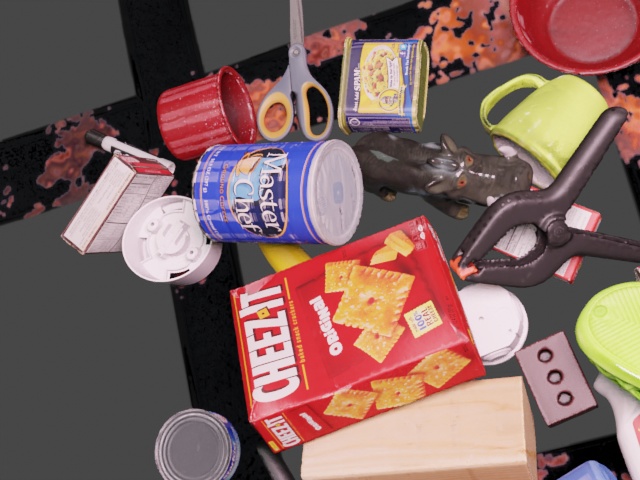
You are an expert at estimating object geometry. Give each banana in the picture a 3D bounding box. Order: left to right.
[{"bbox_3d":[-0.025,0.008,1.129,0.070,0.037,0.198,-33,70,8],"label":"banana"}]

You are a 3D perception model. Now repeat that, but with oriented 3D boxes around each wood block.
[{"bbox_3d":[0.095,0.197,1.008,0.206,0.090,0.090,-7,51,15],"label":"wood block"}]

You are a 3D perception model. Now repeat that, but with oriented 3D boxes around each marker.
[{"bbox_3d":[-0.220,-0.101,1.224,0.121,0.020,0.020,24,85,21],"label":"marker"}]

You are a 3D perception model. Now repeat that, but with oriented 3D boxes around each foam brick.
[{"bbox_3d":[0.225,0.133,1.016,0.053,0.051,0.078,-26,71,10],"label":"foam brick"}]

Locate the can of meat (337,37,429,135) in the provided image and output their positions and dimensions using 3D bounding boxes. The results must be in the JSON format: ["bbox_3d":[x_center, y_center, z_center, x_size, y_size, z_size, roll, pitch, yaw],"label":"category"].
[{"bbox_3d":[0.068,-0.163,1.130,0.084,0.057,0.102,2,78,16],"label":"can of meat"}]

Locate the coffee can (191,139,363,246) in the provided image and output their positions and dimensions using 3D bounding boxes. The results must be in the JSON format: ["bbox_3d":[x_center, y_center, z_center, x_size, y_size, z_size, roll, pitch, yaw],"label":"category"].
[{"bbox_3d":[-0.042,-0.047,1.062,0.141,0.102,0.103,1,78,30],"label":"coffee can"}]

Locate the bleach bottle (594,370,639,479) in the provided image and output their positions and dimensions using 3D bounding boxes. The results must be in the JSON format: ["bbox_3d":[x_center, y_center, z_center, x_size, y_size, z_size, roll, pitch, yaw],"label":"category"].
[{"bbox_3d":[0.318,0.198,0.969,0.102,0.068,0.251,-31,68,9],"label":"bleach bottle"}]

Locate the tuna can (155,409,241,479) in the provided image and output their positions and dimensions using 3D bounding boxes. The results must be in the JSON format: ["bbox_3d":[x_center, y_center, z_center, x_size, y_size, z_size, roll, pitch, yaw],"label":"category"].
[{"bbox_3d":[-0.127,0.220,1.114,0.086,0.033,0.086,-4,76,16],"label":"tuna can"}]

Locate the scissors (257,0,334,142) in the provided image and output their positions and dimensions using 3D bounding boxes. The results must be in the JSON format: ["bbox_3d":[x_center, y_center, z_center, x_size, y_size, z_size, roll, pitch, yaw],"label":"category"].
[{"bbox_3d":[-0.041,-0.194,1.192,0.096,0.016,0.202,-21,72,11],"label":"scissors"}]

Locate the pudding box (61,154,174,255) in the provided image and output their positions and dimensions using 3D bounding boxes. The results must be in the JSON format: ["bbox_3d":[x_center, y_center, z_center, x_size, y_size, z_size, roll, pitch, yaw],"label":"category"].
[{"bbox_3d":[-0.219,-0.038,1.163,0.039,0.090,0.113,37,102,16],"label":"pudding box"}]

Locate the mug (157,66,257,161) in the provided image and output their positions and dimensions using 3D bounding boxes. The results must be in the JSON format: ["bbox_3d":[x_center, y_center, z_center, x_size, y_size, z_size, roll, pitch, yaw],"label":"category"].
[{"bbox_3d":[-0.121,-0.124,1.170,0.082,0.093,0.117,-14,109,19],"label":"mug"}]

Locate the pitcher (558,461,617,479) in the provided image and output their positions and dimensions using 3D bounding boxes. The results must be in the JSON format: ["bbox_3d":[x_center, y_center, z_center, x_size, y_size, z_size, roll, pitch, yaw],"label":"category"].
[{"bbox_3d":[0.170,0.296,0.938,0.243,0.149,0.145,-38,57,10],"label":"pitcher"}]

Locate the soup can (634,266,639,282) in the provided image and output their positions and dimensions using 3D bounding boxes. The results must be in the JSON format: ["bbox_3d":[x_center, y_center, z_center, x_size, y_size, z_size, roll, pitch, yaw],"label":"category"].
[{"bbox_3d":[0.353,0.039,0.990,0.102,0.068,0.068,-23,72,12],"label":"soup can"}]

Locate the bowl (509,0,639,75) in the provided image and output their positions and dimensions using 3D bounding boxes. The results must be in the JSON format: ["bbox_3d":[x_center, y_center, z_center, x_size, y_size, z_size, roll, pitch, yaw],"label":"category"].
[{"bbox_3d":[0.275,-0.230,1.078,0.162,0.055,0.162,-5,72,15],"label":"bowl"}]

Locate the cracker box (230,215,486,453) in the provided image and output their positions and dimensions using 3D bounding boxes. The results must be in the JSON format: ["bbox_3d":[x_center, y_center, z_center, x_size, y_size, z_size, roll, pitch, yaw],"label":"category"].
[{"bbox_3d":[0.029,0.085,1.011,0.214,0.072,0.164,-21,46,9],"label":"cracker box"}]

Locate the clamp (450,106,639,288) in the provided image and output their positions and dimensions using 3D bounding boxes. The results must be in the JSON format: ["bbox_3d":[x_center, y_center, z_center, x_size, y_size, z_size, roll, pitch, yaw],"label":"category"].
[{"bbox_3d":[0.219,-0.024,0.998,0.210,0.036,0.164,-18,108,-4],"label":"clamp"}]

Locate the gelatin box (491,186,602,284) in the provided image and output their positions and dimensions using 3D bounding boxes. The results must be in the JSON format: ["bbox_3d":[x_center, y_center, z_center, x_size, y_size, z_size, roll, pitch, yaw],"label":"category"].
[{"bbox_3d":[0.223,-0.007,1.060,0.089,0.030,0.073,24,88,20],"label":"gelatin box"}]

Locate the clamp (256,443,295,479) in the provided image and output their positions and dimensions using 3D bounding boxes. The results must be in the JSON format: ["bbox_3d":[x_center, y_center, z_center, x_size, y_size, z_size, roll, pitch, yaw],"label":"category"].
[{"bbox_3d":[-0.018,0.280,1.065,0.171,0.039,0.120,17,87,14],"label":"clamp"}]
